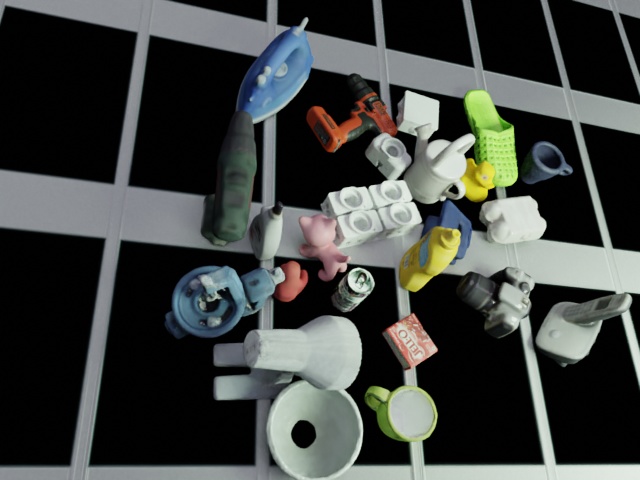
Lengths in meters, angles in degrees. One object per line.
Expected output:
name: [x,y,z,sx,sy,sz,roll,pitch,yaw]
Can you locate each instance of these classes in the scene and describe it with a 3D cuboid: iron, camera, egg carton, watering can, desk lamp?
iron: [-0.098,-0.366,1.233,0.118,0.141,0.258,31,59,-3]
camera: [0.364,0.108,1.191,0.137,0.100,0.143,32,59,-2]
egg carton: [0.440,-0.044,1.309,0.151,0.069,0.107,-9,69,-23]
watering can: [0.258,-0.172,1.234,0.173,0.194,0.101,39,59,2]
desk lamp: [-0.059,0.196,0.934,0.204,0.213,0.118,2,65,-18]

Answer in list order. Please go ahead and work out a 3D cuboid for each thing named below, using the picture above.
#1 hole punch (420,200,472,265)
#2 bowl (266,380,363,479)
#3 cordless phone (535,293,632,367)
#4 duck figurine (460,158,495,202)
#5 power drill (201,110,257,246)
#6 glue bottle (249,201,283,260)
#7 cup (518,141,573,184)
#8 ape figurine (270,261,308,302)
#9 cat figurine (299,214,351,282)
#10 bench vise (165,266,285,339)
hole punch: [0.281,-0.017,1.228,0.101,0.091,0.109,24,60,-7]
bowl: [-0.017,0.324,0.968,0.168,0.074,0.167,8,63,-16]
cordless phone: [0.542,0.175,1.172,0.094,0.185,0.148,38,59,2]
duck figurine: [0.367,-0.150,1.325,0.078,0.086,0.104,-11,69,-23]
power drill: [-0.164,-0.089,1.038,0.076,0.208,0.229,7,63,-16]
glue bottle: [-0.093,-0.028,1.053,0.037,0.173,0.078,-12,70,-24]
cup: [0.540,-0.174,1.392,0.118,0.095,0.092,23,60,-7]
ape figurine: [-0.058,0.069,1.066,0.078,0.092,0.076,22,60,-8]
cat figurine: [0.010,0.004,1.107,0.067,0.117,0.128,-38,82,-30]
bench vise: [-0.156,0.074,0.955,0.121,0.219,0.208,46,60,6]
